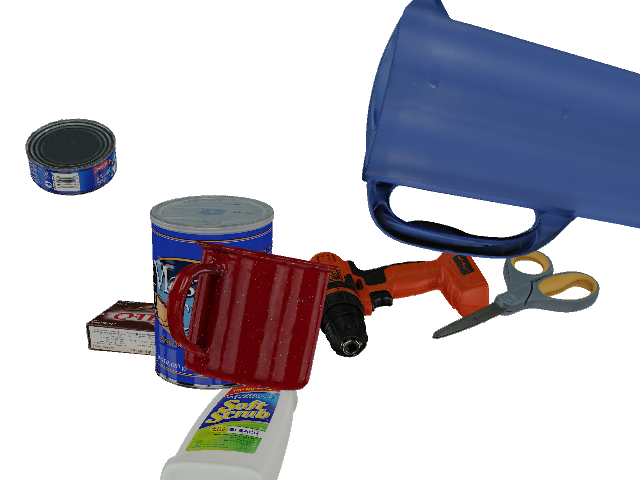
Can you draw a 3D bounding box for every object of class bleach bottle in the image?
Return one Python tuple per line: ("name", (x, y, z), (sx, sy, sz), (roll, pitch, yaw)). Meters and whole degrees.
("bleach bottle", (-0.081, 0.187, 1.069), (0.102, 0.068, 0.250), (2, 19, 6))

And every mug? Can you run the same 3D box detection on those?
("mug", (-0.049, 0.046, 0.671), (0.093, 0.081, 0.117), (10, -1, 41))

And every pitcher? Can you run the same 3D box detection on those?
("pitcher", (0.154, -0.073, 0.793), (0.243, 0.149, 0.145), (13, 45, 0))

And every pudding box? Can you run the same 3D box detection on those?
("pudding box", (-0.215, 0.107, 1.301), (0.114, 0.039, 0.090), (1, 15, 16))

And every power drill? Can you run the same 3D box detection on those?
("power drill", (0.084, 0.062, 1.162), (0.187, 0.057, 0.184), (-4, 28, -8))

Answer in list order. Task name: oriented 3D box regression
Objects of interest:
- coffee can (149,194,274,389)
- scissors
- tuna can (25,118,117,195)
("coffee can", (-0.091, 0.041, 0.904), (0.103, 0.140, 0.103), (1, 16, 0))
("scissors", (0.158, 0.044, 0.944), (0.201, 0.016, 0.096), (-7, 35, -29))
("tuna can", (-0.242, -0.082, 1.042), (0.086, 0.034, 0.086), (1, 40, -1))
